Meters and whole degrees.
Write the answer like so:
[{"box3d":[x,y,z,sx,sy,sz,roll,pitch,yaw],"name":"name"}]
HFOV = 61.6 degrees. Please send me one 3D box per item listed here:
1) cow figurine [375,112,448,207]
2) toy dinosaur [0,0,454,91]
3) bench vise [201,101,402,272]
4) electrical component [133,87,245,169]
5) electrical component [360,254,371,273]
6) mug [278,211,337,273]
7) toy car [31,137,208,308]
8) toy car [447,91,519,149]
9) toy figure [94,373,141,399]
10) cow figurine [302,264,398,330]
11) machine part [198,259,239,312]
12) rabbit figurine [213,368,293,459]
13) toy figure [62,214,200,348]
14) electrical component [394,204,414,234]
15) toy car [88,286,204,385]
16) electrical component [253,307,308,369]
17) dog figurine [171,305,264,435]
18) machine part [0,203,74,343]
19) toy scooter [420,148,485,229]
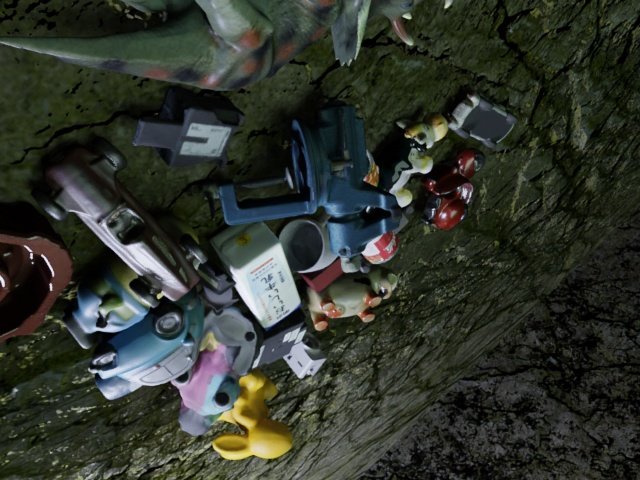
[{"box3d":[0.129,-0.133,0.853,0.098,0.068,0.167,3,125,-45],"name":"cow figurine"},{"box3d":[-0.058,-0.206,0.493,0.405,0.131,0.192,-30,147,-12],"name":"toy dinosaur"},{"box3d":[-0.024,-0.056,0.682,0.241,0.129,0.223,-9,116,-11],"name":"bench vise"},{"box3d":[-0.144,-0.115,0.559,0.119,0.048,0.074,-8,134,-45],"name":"electrical component"},{"box3d":[0.059,0.026,0.963,0.021,0.094,0.063,-46,112,5],"name":"electrical component"},{"box3d":[-0.002,-0.003,0.849,0.109,0.081,0.107,-58,159,12],"name":"mug"},{"box3d":[-0.196,-0.010,0.552,0.089,0.053,0.202,-44,122,-15],"name":"toy car"},{"box3d":[0.288,-0.213,0.955,0.201,0.056,0.073,2,133,-50],"name":"toy car"},{"box3d":[-0.247,0.164,0.775,0.154,0.057,0.064,-37,-172,-15],"name":"toy figure"},{"box3d":[0.059,0.089,1.007,0.195,0.127,0.085,-8,135,-26],"name":"cow figurine"},{"box3d":[-0.150,0.057,0.747,0.039,0.084,0.138,-55,164,-23],"name":"machine part"},{"box3d":[-0.130,0.343,1.020,0.162,0.173,0.121,-38,153,-20],"name":"rabbit figurine"},{"box3d":[-0.221,0.045,0.634,0.180,0.082,0.089,-37,147,-7],"name":"toy figure"},{"box3d":[0.122,-0.037,0.985,0.078,0.045,0.102,38,94,-31],"name":"electrical component"},{"box3d":[-0.211,0.134,0.700,0.162,0.109,0.102,-36,108,-9],"name":"toy car"},{"box3d":[-0.086,0.170,0.961,0.134,0.058,0.114,-20,150,-37],"name":"electrical component"},{"box3d":[-0.170,0.221,0.883,0.219,0.108,0.191,110,4,-63],"name":"dog figurine"},{"box3d":[-0.334,0.037,0.509,0.179,0.056,0.179,-29,147,-22],"name":"machine part"},{"box3d":[0.238,-0.089,1.028,0.135,0.075,0.183,-20,139,-36],"name":"toy scooter"}]
